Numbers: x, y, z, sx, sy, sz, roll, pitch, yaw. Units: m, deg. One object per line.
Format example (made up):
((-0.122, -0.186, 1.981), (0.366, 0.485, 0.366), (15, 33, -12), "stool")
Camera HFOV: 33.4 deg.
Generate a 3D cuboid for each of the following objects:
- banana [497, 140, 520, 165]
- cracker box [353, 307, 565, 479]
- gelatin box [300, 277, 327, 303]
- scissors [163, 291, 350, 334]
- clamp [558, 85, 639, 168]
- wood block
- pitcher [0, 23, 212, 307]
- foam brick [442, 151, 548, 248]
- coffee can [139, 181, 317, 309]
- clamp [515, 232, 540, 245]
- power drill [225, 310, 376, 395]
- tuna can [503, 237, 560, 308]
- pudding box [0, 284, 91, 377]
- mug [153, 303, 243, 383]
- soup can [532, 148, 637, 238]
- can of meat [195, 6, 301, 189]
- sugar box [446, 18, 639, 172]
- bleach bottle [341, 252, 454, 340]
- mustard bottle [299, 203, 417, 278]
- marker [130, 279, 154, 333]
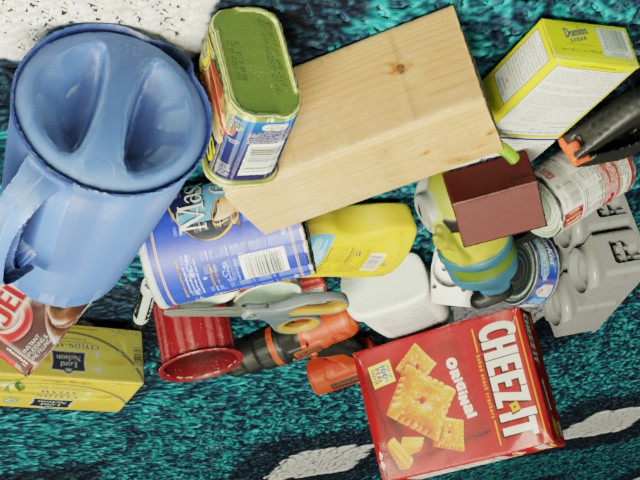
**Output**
((0.065, -0.078, 0.905), (0.198, 0.037, 0.069), (-4, 127, 22), "banana")
((0.160, 0.186, 1.260), (0.214, 0.164, 0.072), (-18, 162, 20), "cracker box")
((-0.028, 0.061, 1.204), (0.073, 0.030, 0.089), (-13, 156, 0), "gelatin box")
((-0.069, 0.081, 1.109), (0.201, 0.016, 0.096), (-6, 154, -18), "scissors")
((0.313, -0.124, 0.947), (0.209, 0.036, 0.164), (-21, 155, -12), "clamp")
((0.026, -0.090, 0.833), (0.206, 0.091, 0.090), (-19, 155, 12), "wood block")
((-0.181, -0.034, 0.790), (0.149, 0.145, 0.243), (-2, 156, -24), "pitcher")
((0.154, -0.035, 0.939), (0.078, 0.053, 0.051), (-14, 126, 8), "foam brick")
((-0.082, -0.004, 0.939), (0.140, 0.103, 0.103), (-13, 156, 2), "coffee can")
((0.208, -0.033, 1.118), (0.120, 0.039, 0.172), (13, 149, -22), "clamp")
((-0.014, 0.147, 1.361), (0.185, 0.057, 0.187), (-21, 155, 15), "power drill")
((0.231, 0.034, 1.214), (0.033, 0.086, 0.086), (4, 150, -31), "tuna can")
((-0.251, 0.048, 0.922), (0.090, 0.113, 0.039), (39, 140, -5), "pudding box")
((-0.139, 0.107, 1.178), (0.093, 0.081, 0.117), (-7, 155, -15), "mug")
((0.239, -0.053, 1.010), (0.102, 0.068, 0.069), (-29, 163, -24), "soup can")
((-0.054, -0.101, 0.754), (0.057, 0.102, 0.084), (-5, 152, -21), "can of meat")
((0.178, -0.117, 0.911), (0.093, 0.048, 0.176), (0, 156, -29), "sugar box")
((0.104, 0.087, 1.293), (0.102, 0.068, 0.250), (-16, 158, 10), "bleach bottle")
((-0.007, 0.001, 1.048), (0.191, 0.058, 0.096), (0, 149, -28), "mustard bottle")
((-0.190, 0.073, 1.153), (0.020, 0.020, 0.121), (-5, 154, -20), "marker")
